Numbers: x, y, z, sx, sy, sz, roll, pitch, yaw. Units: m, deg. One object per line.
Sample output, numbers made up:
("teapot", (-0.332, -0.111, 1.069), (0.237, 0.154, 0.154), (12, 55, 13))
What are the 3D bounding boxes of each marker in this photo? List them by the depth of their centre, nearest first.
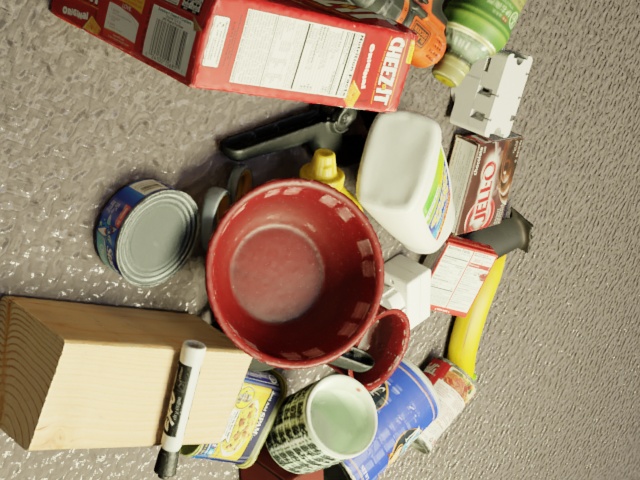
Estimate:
("marker", (-0.114, 0.139, 0.860), (0.020, 0.020, 0.121), (-3, 113, -49))

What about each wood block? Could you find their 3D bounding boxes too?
("wood block", (-0.165, 0.110, 0.875), (0.205, 0.090, 0.091), (11, 103, -51))

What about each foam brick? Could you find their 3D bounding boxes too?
("foam brick", (-0.040, 0.242, 1.113), (0.052, 0.078, 0.051), (-27, 129, -37))

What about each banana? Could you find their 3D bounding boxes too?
("banana", (0.192, 0.100, 1.336), (0.069, 0.037, 0.198), (-36, 141, -59))

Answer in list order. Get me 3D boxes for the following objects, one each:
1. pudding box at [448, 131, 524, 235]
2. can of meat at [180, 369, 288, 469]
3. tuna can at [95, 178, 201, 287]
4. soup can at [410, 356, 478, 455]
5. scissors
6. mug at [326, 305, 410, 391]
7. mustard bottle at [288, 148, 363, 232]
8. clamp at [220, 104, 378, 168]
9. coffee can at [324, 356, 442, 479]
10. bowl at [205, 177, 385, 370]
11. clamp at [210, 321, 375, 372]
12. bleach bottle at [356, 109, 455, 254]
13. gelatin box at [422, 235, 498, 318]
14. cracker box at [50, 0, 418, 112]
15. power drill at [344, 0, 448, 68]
("pudding box", (0.180, -0.067, 1.210), (0.089, 0.039, 0.113), (-14, 122, -46))
("can of meat", (-0.091, 0.163, 1.023), (0.083, 0.058, 0.102), (23, 94, -51))
("tuna can", (-0.141, -0.007, 0.876), (0.085, 0.034, 0.086), (-28, 131, -37))
("soup can", (0.136, 0.202, 1.304), (0.102, 0.069, 0.068), (-49, 141, -16))
("scissors", (-0.081, 0.011, 0.968), (0.202, 0.016, 0.096), (89, 22, -54))
("mug", (0.035, 0.107, 1.114), (0.093, 0.082, 0.117), (-40, 138, -27))
("mustard bottle", (-0.006, 0.001, 1.001), (0.096, 0.058, 0.192), (-9, 126, -24))
("clamp", (0.014, -0.128, 0.976), (0.209, 0.036, 0.165), (13, 110, -53))
("coffee can", (0.051, 0.202, 1.175), (0.140, 0.103, 0.103), (-40, 138, -26))
("bowl", (-0.028, 0.029, 0.918), (0.161, 0.055, 0.162), (1, 86, -21))
("clamp", (-0.022, 0.091, 0.996), (0.171, 0.039, 0.120), (-13, 121, -4))
("bleach bottle", (0.100, -0.047, 1.077), (0.250, 0.068, 0.102), (36, 70, -71))
("gelatin box", (0.151, 0.040, 1.223), (0.073, 0.030, 0.089), (14, 111, -28))
("cracker box", (-0.057, -0.157, 0.773), (0.213, 0.164, 0.072), (-2, 115, -49))
("power drill", (0.098, -0.263, 0.965), (0.188, 0.057, 0.184), (-56, 149, 6))
